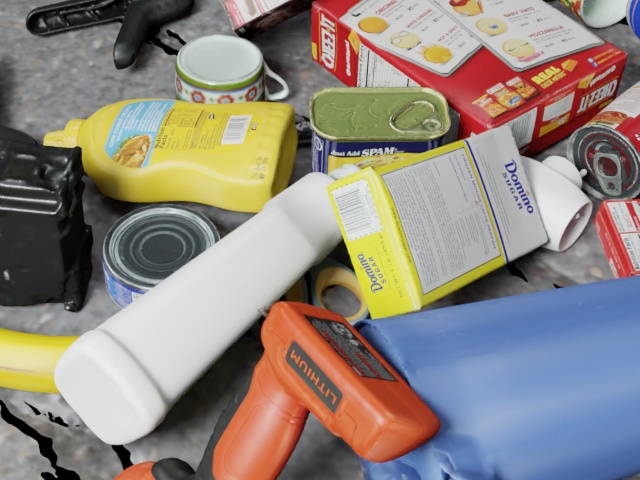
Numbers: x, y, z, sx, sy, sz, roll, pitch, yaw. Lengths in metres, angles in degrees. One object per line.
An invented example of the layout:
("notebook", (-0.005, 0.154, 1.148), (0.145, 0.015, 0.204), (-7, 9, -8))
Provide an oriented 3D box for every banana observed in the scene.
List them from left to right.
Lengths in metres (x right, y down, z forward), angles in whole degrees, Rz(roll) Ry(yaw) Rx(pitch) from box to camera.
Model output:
("banana", (-0.202, 0.070, 0.703), (0.198, 0.037, 0.069), (7, 24, 1))

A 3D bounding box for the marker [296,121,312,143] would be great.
("marker", (-0.018, -0.087, 0.868), (0.121, 0.020, 0.020), (-4, 47, -6))

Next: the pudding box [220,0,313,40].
("pudding box", (-0.038, -0.208, 0.910), (0.090, 0.113, 0.039), (-28, 92, 4))

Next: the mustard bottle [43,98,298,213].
("mustard bottle", (-0.118, -0.068, 0.811), (0.192, 0.058, 0.096), (4, 48, 11))

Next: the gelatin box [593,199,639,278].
("gelatin box", (0.254, 0.005, 0.784), (0.089, 0.030, 0.073), (-3, 48, -6))

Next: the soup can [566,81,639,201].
("soup can", (0.251, -0.082, 0.840), (0.069, 0.068, 0.102), (36, 54, 28))

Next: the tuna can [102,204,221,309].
("tuna can", (-0.111, 0.015, 0.757), (0.086, 0.034, 0.086), (1, 47, -1))

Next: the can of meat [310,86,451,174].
("can of meat", (0.042, -0.065, 0.804), (0.102, 0.084, 0.057), (-1, 46, -3))

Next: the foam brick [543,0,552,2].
("foam brick", (0.187, -0.260, 1.018), (0.078, 0.053, 0.051), (-9, 47, -10))

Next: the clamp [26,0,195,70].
("clamp", (-0.164, -0.207, 0.963), (0.120, 0.039, 0.171), (36, 55, 27))

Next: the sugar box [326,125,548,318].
("sugar box", (0.084, -0.016, 0.719), (0.048, 0.093, 0.175), (-18, 1, 39))

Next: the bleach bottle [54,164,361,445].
("bleach bottle", (-0.051, 0.024, 0.684), (0.068, 0.103, 0.250), (50, 58, -2))

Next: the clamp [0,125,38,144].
("clamp", (-0.272, -0.074, 0.832), (0.210, 0.036, 0.164), (31, 56, 27))

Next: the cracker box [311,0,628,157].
("cracker box", (0.120, -0.154, 0.902), (0.164, 0.072, 0.214), (-29, 53, -28))

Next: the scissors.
("scissors", (-0.005, 0.001, 0.787), (0.096, 0.016, 0.201), (6, 47, 3))

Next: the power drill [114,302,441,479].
("power drill", (-0.023, 0.141, 0.549), (0.057, 0.188, 0.185), (17, 24, -52))

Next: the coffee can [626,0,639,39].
("coffee can", (0.335, -0.169, 0.902), (0.102, 0.103, 0.140), (-7, 47, -9))

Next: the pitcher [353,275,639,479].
("pitcher", (0.140, 0.085, 0.644), (0.242, 0.145, 0.149), (-11, 67, -17))
